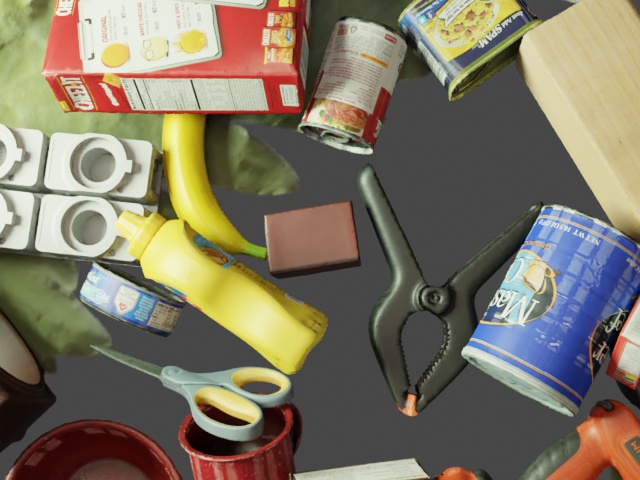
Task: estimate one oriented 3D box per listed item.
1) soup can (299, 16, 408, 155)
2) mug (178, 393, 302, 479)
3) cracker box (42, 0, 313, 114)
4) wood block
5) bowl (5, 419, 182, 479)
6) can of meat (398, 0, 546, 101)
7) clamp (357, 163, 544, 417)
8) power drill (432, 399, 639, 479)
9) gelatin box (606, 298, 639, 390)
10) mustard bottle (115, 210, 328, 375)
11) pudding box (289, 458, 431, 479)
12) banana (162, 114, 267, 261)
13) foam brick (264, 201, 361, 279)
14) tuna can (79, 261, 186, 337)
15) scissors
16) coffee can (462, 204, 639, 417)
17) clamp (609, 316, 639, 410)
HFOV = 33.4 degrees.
[{"bbox_3d":[0.030,-0.133,0.921,0.068,0.068,0.102,18,84,6],"label":"soup can"},{"bbox_3d":[-0.055,0.178,0.878,0.093,0.117,0.081,10,121,35],"label":"mug"},{"bbox_3d":[-0.115,-0.191,0.920,0.214,0.072,0.164,1,63,6],"label":"cracker box"},{"bbox_3d":[0.256,-0.095,0.887,0.090,0.091,0.206,-30,81,0],"label":"wood block"},{"bbox_3d":[-0.185,0.231,0.899,0.162,0.055,0.162,-1,83,5],"label":"bowl"},{"bbox_3d":[0.130,-0.185,0.926,0.102,0.057,0.084,-36,79,-1],"label":"can of meat"},{"bbox_3d":[0.105,0.046,0.908,0.164,0.036,0.210,5,86,-1],"label":"clamp"},{"bbox_3d":[0.204,0.233,0.867,0.187,0.057,0.184,-34,84,-1],"label":"power drill"},{"bbox_3d":[0.262,0.064,0.841,0.030,0.073,0.089,28,64,19],"label":"gelatin box"},{"bbox_3d":[-0.086,0.036,0.882,0.191,0.096,0.058,35,93,-1],"label":"mustard bottle"},{"bbox_3d":[0.030,0.228,0.858,0.113,0.039,0.090,-3,107,-20],"label":"pudding box"},{"bbox_3d":[-0.105,-0.068,0.943,0.069,0.037,0.198,-14,83,-18],"label":"banana"},{"bbox_3d":[-0.006,0.001,0.916,0.078,0.053,0.051,-9,82,2],"label":"foam brick"},{"bbox_3d":[-0.159,0.051,0.905,0.086,0.086,0.034,25,88,7],"label":"tuna can"},{"bbox_3d":[-0.103,0.112,0.900,0.096,0.202,0.016,-21,122,-35],"label":"scissors"},{"bbox_3d":[0.193,0.057,0.864,0.103,0.103,0.140,29,83,7],"label":"coffee can"},{"bbox_3d":[0.294,0.134,0.862,0.172,0.039,0.120,37,55,20],"label":"clamp"}]
